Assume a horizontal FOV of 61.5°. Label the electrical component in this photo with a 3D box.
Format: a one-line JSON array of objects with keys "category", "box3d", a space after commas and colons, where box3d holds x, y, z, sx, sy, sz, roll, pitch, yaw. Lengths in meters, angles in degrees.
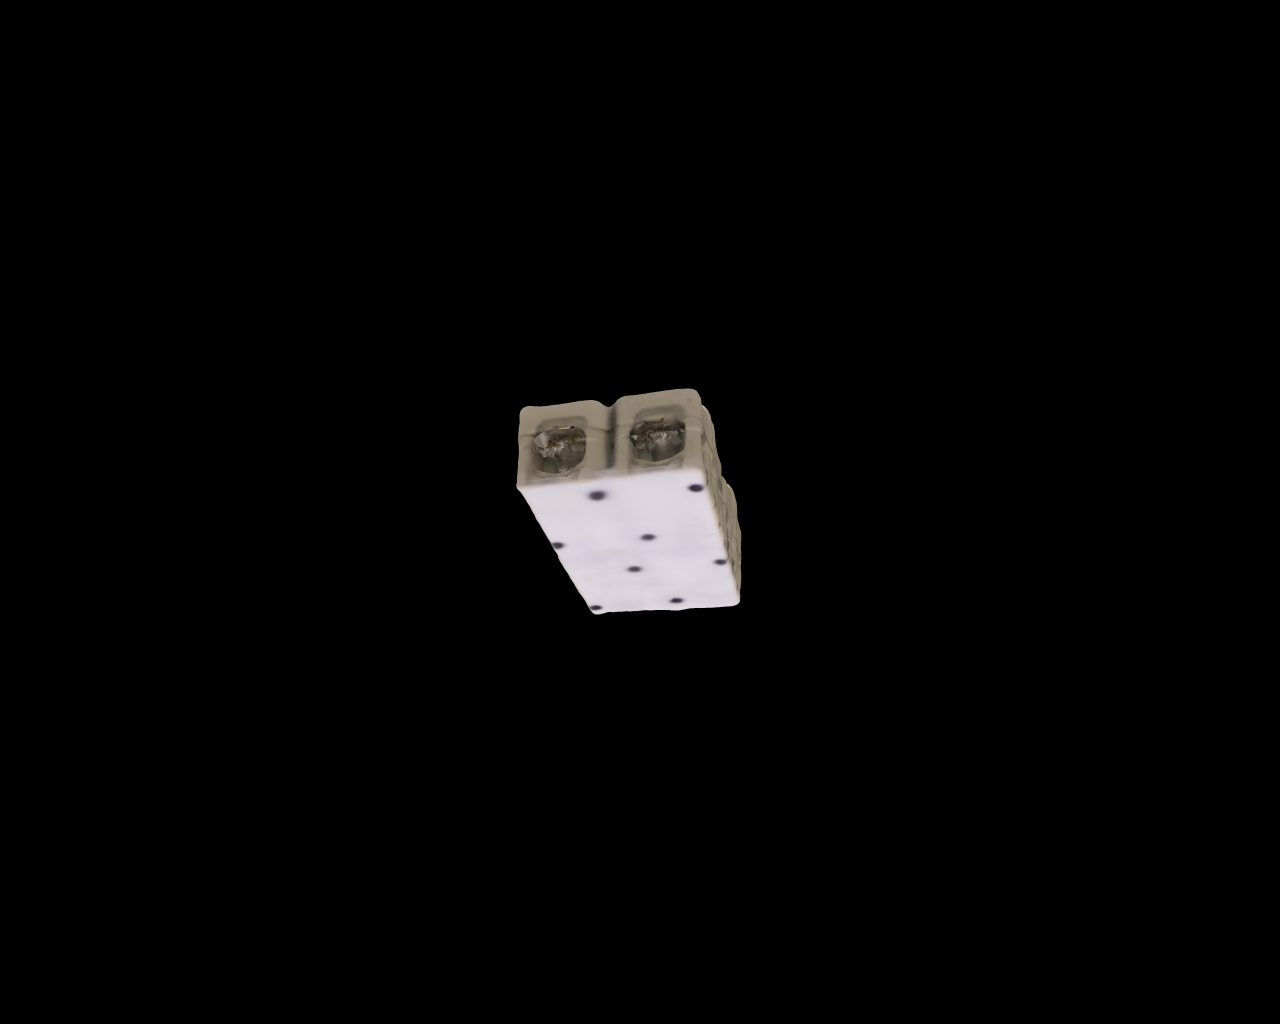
[{"category": "electrical component", "box3d": [0.001, -0.003, 0.650, 0.105, 0.060, 0.186, -5, -28, 10]}]
